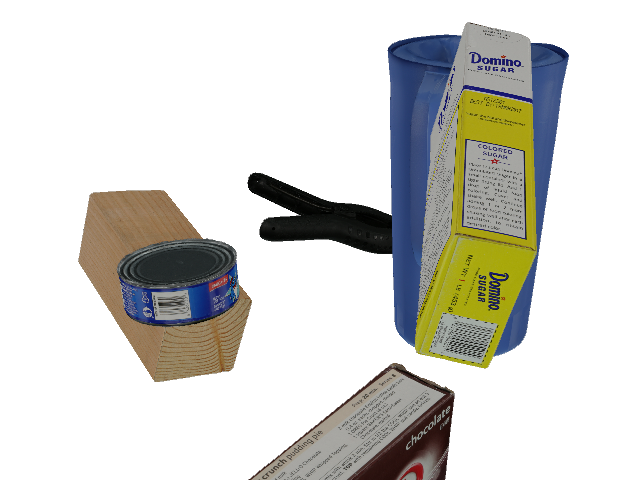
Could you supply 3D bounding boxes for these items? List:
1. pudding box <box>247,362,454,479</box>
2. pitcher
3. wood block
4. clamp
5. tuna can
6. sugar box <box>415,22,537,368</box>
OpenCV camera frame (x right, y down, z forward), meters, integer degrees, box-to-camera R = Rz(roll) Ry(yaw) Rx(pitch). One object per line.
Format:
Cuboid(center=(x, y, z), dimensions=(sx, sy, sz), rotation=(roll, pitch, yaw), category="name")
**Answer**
Cuboid(center=(0.010, 0.119, 0.462), dimensions=(0.039, 0.090, 0.113), rotation=(25, 41, 30), category="pudding box")
Cuboid(center=(0.110, -0.032, 0.825), dimensions=(0.149, 0.243, 0.145), rotation=(-7, 22, -19), category="pitcher")
Cuboid(center=(-0.163, 0.039, 1.083), dimensions=(0.090, 0.091, 0.206), rotation=(-4, 35, -35), category="wood block")
Cuboid(center=(0.018, -0.018, 1.193), dimensions=(0.210, 0.036, 0.164), rotation=(15, 21, -7), category="clamp")
Cuboid(center=(-0.101, 0.030, 0.767), dimensions=(0.086, 0.034, 0.086), rotation=(-4, 22, 1), category="tuna can")
Cuboid(center=(0.084, -0.029, 0.576), dimensions=(0.048, 0.176, 0.093), rotation=(13, -44, 0), category="sugar box")
